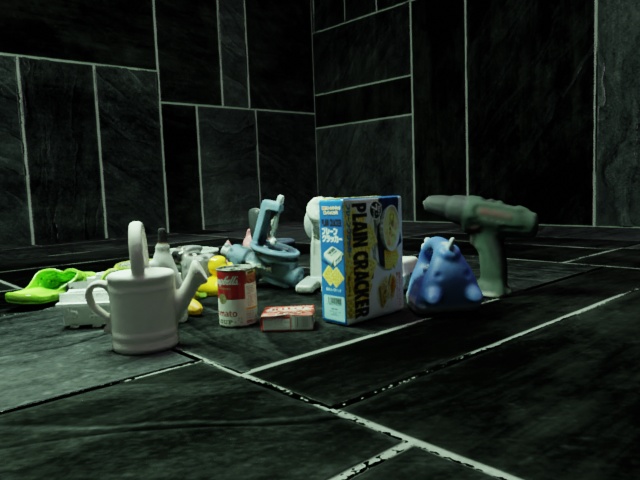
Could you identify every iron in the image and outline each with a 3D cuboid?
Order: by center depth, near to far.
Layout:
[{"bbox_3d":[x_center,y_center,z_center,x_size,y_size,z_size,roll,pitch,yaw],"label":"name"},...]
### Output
[{"bbox_3d":[0.220,0.056,1.093,0.118,0.141,0.258,-3,6,-5],"label":"iron"}]

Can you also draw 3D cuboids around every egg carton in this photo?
[{"bbox_3d":[0.163,0.076,1.287,0.107,0.069,0.151,1,6,28],"label":"egg carton"}]

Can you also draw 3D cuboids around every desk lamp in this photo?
[{"bbox_3d":[0.012,0.005,1.329,0.117,0.213,0.203,-1,6,10],"label":"desk lamp"}]

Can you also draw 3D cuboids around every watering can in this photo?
[{"bbox_3d":[-0.265,0.068,0.880,0.173,0.194,0.100,-6,7,-31],"label":"watering can"}]

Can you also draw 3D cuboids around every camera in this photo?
[{"bbox_3d":[-0.300,0.062,1.446,0.142,0.101,0.137,2,7,34],"label":"camera"}]

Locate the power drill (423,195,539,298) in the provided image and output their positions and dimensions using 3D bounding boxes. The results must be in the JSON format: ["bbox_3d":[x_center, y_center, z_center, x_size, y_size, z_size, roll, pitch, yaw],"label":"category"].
[{"bbox_3d":[0.327,0.010,1.177,0.229,0.208,0.076,0,6,20],"label":"power drill"}]

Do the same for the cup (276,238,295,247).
[{"bbox_3d":[-0.121,0.044,1.593,0.092,0.095,0.117,-6,7,-37],"label":"cup"}]

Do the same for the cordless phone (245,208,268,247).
[{"bbox_3d":[-0.184,0.006,1.540,0.147,0.185,0.094,3,8,45],"label":"cordless phone"}]

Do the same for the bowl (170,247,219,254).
[{"bbox_3d":[-0.366,0.063,1.598,0.167,0.075,0.167,-2,5,0],"label":"bowl"}]

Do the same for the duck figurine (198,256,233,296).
[{"bbox_3d":[-0.237,0.080,1.311,0.077,0.086,0.105,3,7,40],"label":"duck figurine"}]

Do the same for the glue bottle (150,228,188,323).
[{"bbox_3d":[-0.280,0.065,1.026,0.078,0.173,0.037,-4,6,-21],"label":"glue bottle"}]

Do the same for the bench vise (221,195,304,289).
[{"bbox_3d":[-0.143,0.005,1.349,0.207,0.220,0.121,-2,6,5],"label":"bench vise"}]

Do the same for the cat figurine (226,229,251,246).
[{"bbox_3d":[-0.219,0.025,1.712,0.127,0.118,0.067,-2,6,1],"label":"cat figurine"}]
